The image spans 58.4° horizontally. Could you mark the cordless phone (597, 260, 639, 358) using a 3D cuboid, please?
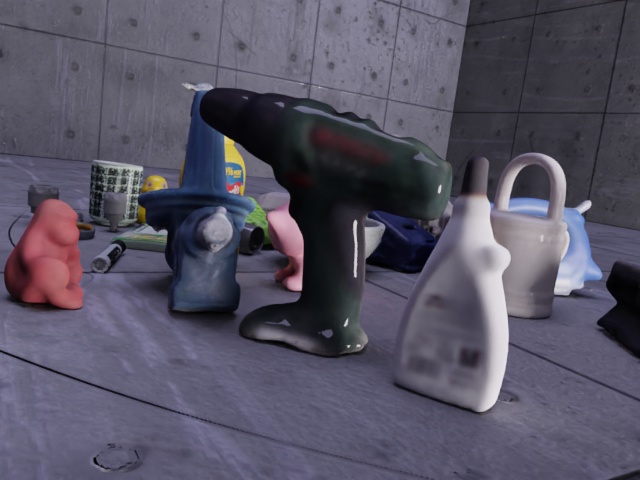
[{"bbox_3d":[0.370,0.026,0.601,0.094,0.185,0.147,7,9,-1],"label":"cordless phone"}]

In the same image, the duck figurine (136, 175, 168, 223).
[{"bbox_3d":[-0.300,-0.075,1.039,0.078,0.086,0.104,3,9,-23],"label":"duck figurine"}]

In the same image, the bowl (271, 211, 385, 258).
[{"bbox_3d":[0.008,0.003,0.821,0.167,0.075,0.167,7,9,-1],"label":"bowl"}]

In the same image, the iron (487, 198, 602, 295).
[{"bbox_3d":[0.289,-0.002,0.863,0.258,0.141,0.118,6,9,-9],"label":"iron"}]

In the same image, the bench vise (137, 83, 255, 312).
[{"bbox_3d":[-0.106,-0.048,0.576,0.122,0.220,0.206,0,11,-38],"label":"bench vise"}]

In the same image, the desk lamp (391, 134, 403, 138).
[{"bbox_3d":[0.065,-0.093,1.033,0.118,0.213,0.202,-1,12,-44],"label":"desk lamp"}]

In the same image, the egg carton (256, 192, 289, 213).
[{"bbox_3d":[-0.059,-0.058,1.186,0.150,0.069,0.107,8,9,5],"label":"egg carton"}]

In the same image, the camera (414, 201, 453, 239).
[{"bbox_3d":[0.197,-0.040,1.170,0.137,0.101,0.143,4,9,-17],"label":"camera"}]

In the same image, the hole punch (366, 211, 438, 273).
[{"bbox_3d":[0.132,-0.003,0.910,0.100,0.091,0.109,13,10,34],"label":"hole punch"}]

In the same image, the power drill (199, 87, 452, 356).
[{"bbox_3d":[-0.010,-0.017,0.492,0.229,0.208,0.076,10,9,16],"label":"power drill"}]

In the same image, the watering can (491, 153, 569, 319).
[{"bbox_3d":[0.244,-0.010,0.700,0.100,0.194,0.173,14,11,37],"label":"watering can"}]

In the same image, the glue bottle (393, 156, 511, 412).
[{"bbox_3d":[0.100,0.028,0.405,0.077,0.173,0.037,12,10,31],"label":"glue bottle"}]

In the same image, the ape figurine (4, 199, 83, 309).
[{"bbox_3d":[-0.241,0.009,0.517,0.076,0.092,0.078,8,9,7],"label":"ape figurine"}]

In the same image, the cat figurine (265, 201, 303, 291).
[{"bbox_3d":[-0.011,-0.001,0.687,0.128,0.118,0.067,4,9,-21],"label":"cat figurine"}]
